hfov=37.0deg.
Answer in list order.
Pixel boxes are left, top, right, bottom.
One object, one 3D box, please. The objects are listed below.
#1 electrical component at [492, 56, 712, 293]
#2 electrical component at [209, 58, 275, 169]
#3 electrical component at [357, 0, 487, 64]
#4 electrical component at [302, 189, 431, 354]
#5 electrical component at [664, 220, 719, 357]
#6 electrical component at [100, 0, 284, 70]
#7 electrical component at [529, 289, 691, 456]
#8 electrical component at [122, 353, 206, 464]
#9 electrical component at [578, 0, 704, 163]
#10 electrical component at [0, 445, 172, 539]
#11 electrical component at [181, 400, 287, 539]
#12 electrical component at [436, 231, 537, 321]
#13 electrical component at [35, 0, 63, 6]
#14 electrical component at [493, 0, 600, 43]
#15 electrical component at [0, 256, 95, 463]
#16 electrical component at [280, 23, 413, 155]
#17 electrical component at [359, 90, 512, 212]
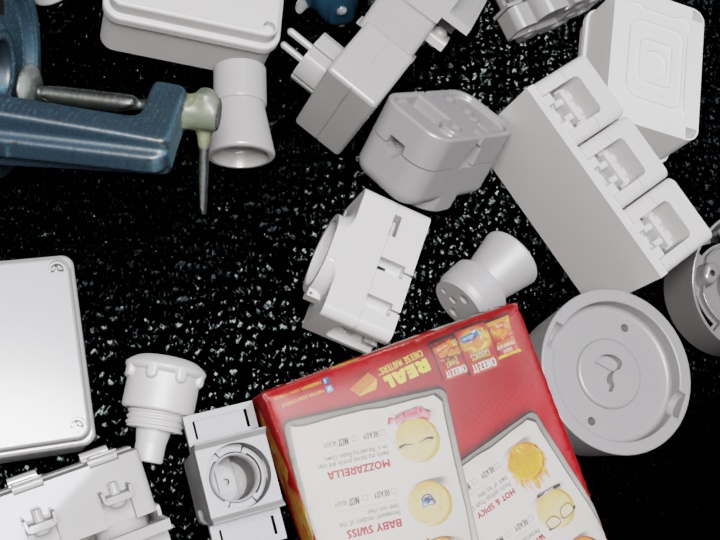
[{"bbox_3d":[0.160,-0.060,0.740,0.062,0.089,0.150,-33,87,-24],"label":"electrical component"},{"bbox_3d":[-0.078,-0.104,0.698,0.044,0.044,0.065,3,74,-18],"label":"electrical component"},{"bbox_3d":[0.044,-0.191,0.728,0.079,0.063,0.121,36,31,-5],"label":"electrical component"},{"bbox_3d":[0.000,0.000,0.690,0.056,0.050,0.089,24,68,-11],"label":"electrical component"},{"bbox_3d":[0.271,0.012,0.769,0.099,0.064,0.099,5,73,-17],"label":"electrical component"},{"bbox_3d":[-0.109,-0.181,0.704,0.113,0.057,0.078,9,71,-16],"label":"electrical component"},{"bbox_3d":[0.156,0.072,0.715,0.108,0.060,0.108,5,72,-17],"label":"electrical component"},{"bbox_3d":[-0.119,0.082,0.630,0.048,0.048,0.062,13,77,-14],"label":"electrical component"},{"bbox_3d":[0.204,-0.141,0.797,0.078,0.057,0.113,14,70,-14],"label":"electrical component"},{"bbox_3d":[-0.170,0.140,0.573,0.121,0.079,0.063,-17,90,-22],"label":"electrical component"},{"bbox_3d":[-0.075,0.121,0.621,0.042,0.064,0.081,-11,78,-19],"label":"electrical component"},{"bbox_3d":[0.084,0.007,0.719,0.055,0.045,0.045,-40,89,-24],"label":"electrical component"},{"bbox_3d":[-0.204,-0.206,0.681,0.078,0.058,0.057,-40,86,-24],"label":"electrical component"},{"bbox_3d":[0.130,-0.209,0.793,0.078,0.058,0.057,-24,86,-23],"label":"electrical component"},{"bbox_3d":[-0.211,0.054,0.600,0.109,0.056,0.108,-6,76,-20],"label":"electrical component"},{"bbox_3d":[-0.020,-0.129,0.704,0.076,0.083,0.047,38,66,-4],"label":"electrical component"},{"bbox_3d":[0.048,-0.079,0.708,0.054,0.059,0.095,43,33,24],"label":"electrical component"}]
